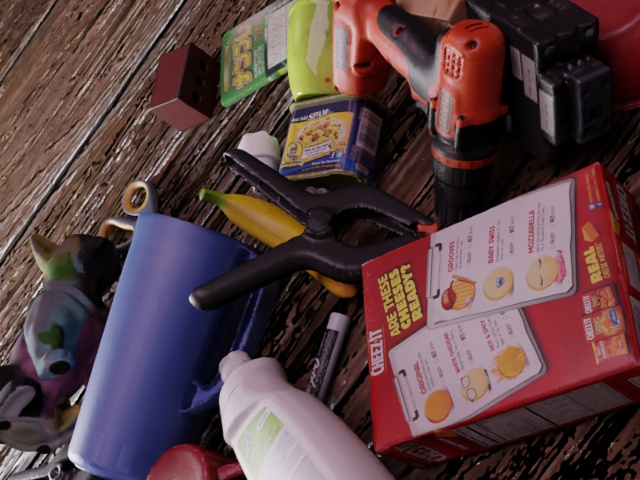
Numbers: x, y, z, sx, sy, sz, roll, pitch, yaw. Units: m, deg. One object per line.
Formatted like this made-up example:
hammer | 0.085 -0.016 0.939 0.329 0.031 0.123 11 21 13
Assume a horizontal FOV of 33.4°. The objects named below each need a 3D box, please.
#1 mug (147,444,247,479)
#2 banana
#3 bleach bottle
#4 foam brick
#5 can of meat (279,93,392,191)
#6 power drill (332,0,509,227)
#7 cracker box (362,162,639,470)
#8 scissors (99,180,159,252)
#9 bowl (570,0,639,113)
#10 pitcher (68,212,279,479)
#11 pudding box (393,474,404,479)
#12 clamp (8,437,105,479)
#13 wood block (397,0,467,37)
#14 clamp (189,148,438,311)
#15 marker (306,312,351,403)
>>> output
mug | -0.087 0.217 0.901 0.117 0.081 0.093 -30 49 27
banana | -0.026 0.004 0.979 0.198 0.069 0.037 30 116 33
bleach bottle | -0.013 0.163 0.813 0.103 0.068 0.251 -61 40 17
foam brick | -0.153 -0.174 1.213 0.051 0.052 0.078 -13 59 38
can of meat | 0.011 -0.086 1.005 0.102 0.057 0.084 -5 65 41
power drill | 0.081 -0.120 0.888 0.188 0.057 0.184 44 143 42
cracker box | 0.138 0.061 0.789 0.214 0.072 0.164 -26 50 32
scissors | -0.173 -0.024 1.172 0.202 0.016 0.096 -1 66 43
bowl | 0.240 -0.184 0.849 0.162 0.055 0.162 -22 53 32
pitcher | -0.136 0.105 0.983 0.149 0.145 0.243 130 158 -79
pudding box | 0.010 0.222 0.840 0.090 0.039 0.113 20 83 47
clamp | -0.255 0.251 1.071 0.172 0.039 0.120 -38 46 21
wood block | 0.157 -0.266 0.950 0.091 0.090 0.206 26 86 48
clamp | -0.006 0.001 0.911 0.210 0.036 0.164 9 59 14
marker | 0.000 0.122 0.921 0.020 0.020 0.121 4 70 44
